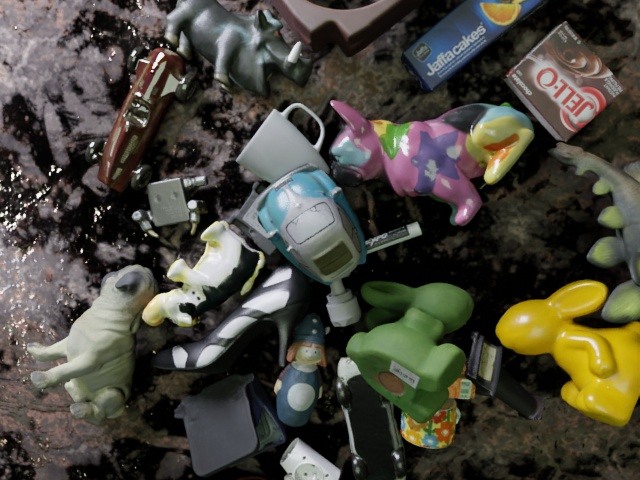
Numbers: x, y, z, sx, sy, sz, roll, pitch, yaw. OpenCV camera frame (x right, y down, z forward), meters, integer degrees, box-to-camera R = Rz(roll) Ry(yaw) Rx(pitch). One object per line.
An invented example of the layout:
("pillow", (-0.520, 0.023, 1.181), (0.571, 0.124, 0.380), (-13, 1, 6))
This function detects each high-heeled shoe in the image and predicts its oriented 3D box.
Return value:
("high-heeled shoe", (-0.130, 0.108, 0.743), (0.249, 0.086, 0.145), (-7, 71, 20))

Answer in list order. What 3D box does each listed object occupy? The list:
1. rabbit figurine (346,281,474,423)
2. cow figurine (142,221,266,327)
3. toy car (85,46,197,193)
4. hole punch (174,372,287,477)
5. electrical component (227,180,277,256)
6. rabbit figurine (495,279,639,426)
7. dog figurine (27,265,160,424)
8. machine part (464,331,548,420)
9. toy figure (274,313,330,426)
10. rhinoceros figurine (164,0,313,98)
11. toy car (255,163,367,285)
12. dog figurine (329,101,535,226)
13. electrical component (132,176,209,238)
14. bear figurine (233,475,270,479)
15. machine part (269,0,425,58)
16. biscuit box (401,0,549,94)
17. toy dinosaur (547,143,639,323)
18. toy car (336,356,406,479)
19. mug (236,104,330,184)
("rabbit figurine", (0.122, 0.118, 0.684), (0.159, 0.170, 0.121), (23, 137, 29))
("cow figurine", (-0.153, 0.062, 0.715), (0.098, 0.068, 0.167), (40, 87, -2))
("toy car", (-0.241, -0.158, 0.713), (0.089, 0.053, 0.202), (31, 100, -3))
("hole punch", (-0.120, 0.257, 0.756), (0.142, 0.092, 0.116), (-31, 62, 19))
("electrical component", (-0.055, -0.017, 0.718), (0.119, 0.048, 0.075), (41, 101, 0))
("rabbit figurine", (0.314, 0.126, 0.672), (0.173, 0.122, 0.162), (24, 98, 21))
("dog figurine", (-0.277, 0.145, 0.752), (0.190, 0.121, 0.172), (-40, 136, -11))
("machine part", (0.237, 0.183, 0.694), (0.138, 0.084, 0.039), (39, 133, -19))
("toy figure", (-0.021, 0.178, 0.742), (0.064, 0.058, 0.154), (4, 103, -39))
("rhinoceros figurine", (-0.101, -0.243, 0.678), (0.190, 0.073, 0.112), (31, 90, 2))
("toy car", (-0.001, -0.002, 0.650), (0.109, 0.103, 0.161), (-32, 118, 4))
("dog figurine", (0.118, -0.121, 0.655), (0.219, 0.108, 0.191), (35, 102, 2))
("electrical component", (-0.201, -0.045, 0.729), (0.102, 0.045, 0.078), (-4, 100, 6))
("bear figurine", (-0.104, 0.446, 0.759), (0.120, 0.132, 0.195), (3, 94, 13))
("machine part", (0.028, -0.337, 0.626), (0.201, 0.087, 0.201), (-38, 89, 2))
("biscuit box", (0.193, -0.262, 0.645), (0.203, 0.059, 0.063), (-38, 94, 11))
("toy dinosaur", (0.438, 0.058, 0.613), (0.471, 0.105, 0.198), (42, 74, 6))
("toy car", (0.072, 0.253, 0.744), (0.074, 0.056, 0.201), (-10, 100, 8))
("mug", (-0.034, -0.112, 0.689), (0.107, 0.081, 0.109), (39, 94, -14))
